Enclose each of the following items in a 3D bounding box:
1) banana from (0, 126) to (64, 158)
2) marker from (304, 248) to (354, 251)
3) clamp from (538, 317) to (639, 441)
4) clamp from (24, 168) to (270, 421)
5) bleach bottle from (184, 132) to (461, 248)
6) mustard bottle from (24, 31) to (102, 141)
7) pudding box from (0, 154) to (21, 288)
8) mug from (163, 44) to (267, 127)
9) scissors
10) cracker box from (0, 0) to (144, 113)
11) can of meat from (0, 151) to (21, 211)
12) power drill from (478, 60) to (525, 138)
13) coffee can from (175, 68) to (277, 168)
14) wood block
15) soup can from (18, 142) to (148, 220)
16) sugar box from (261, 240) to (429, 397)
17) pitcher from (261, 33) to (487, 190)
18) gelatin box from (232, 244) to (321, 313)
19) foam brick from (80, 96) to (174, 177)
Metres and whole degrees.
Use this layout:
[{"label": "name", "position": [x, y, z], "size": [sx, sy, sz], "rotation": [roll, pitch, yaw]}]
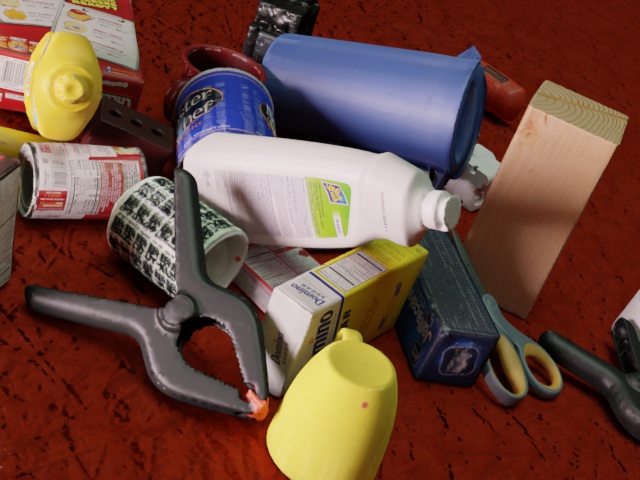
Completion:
[{"label": "banana", "position": [-0.317, -0.092, 0.988], "size": [0.197, 0.037, 0.070], "rotation": [13, 2, -19]}, {"label": "marker", "position": [-0.007, 0.001, 1.040], "size": [0.120, 0.020, 0.020], "rotation": [-2, 38, -33]}, {"label": "clamp", "position": [0.296, 0.134, 0.996], "size": [0.120, 0.039, 0.172], "rotation": [-18, 53, -35]}, {"label": "clamp", "position": [-0.119, 0.062, 0.822], "size": [0.164, 0.036, 0.210], "rotation": [-34, 70, -8]}, {"label": "bleach bottle", "position": [0.002, -0.032, 0.898], "size": [0.251, 0.102, 0.068], "rotation": [10, 37, 35]}, {"label": "mustard bottle", "position": [-0.231, -0.138, 0.958], "size": [0.058, 0.096, 0.192], "rotation": [10, 6, -20]}, {"label": "pudding box", "position": [-0.263, 0.000, 0.795], "size": [0.039, 0.114, 0.090], "rotation": [19, 30, 5]}, {"label": "mug", "position": [-0.121, -0.153, 1.150], "size": [0.093, 0.082, 0.117], "rotation": [38, 35, 26]}, {"label": "scissors", "position": [0.174, 0.073, 1.002], "size": [0.096, 0.016, 0.201], "rotation": [19, 42, -22]}, {"label": "cracker box", "position": [-0.283, -0.207, 1.149], "size": [0.164, 0.072, 0.214], "rotation": [9, 32, -21]}, {"label": "can of meat", "position": [-0.317, -0.051, 0.899], "size": [0.102, 0.057, 0.083], "rotation": [37, 36, 26]}, {"label": "power drill", "position": [0.185, -0.186, 1.413], "size": [0.187, 0.057, 0.185], "rotation": [-11, 43, -42]}, {"label": "coffee can", "position": [-0.092, -0.095, 1.056], "size": [0.102, 0.103, 0.140], "rotation": [12, 32, -15]}, {"label": "wood block", "position": [0.212, -0.039, 1.053], "size": [0.091, 0.206, 0.090], "rotation": [27, 31, 9]}, {"label": "soup can", "position": [-0.212, -0.051, 0.950], "size": [0.102, 0.069, 0.068], "rotation": [0, 37, -30]}, {"label": "sugar box", "position": [0.017, 0.058, 0.894], "size": [0.048, 0.093, 0.175], "rotation": [34, 34, 20]}, {"label": "pitcher", "position": [0.054, -0.147, 1.186], "size": [0.243, 0.145, 0.149], "rotation": [14, 35, 19]}, {"label": "gelatin box", "position": [-0.032, 0.037, 0.959], "size": [0.073, 0.030, 0.089], "rotation": [-17, 47, -44]}, {"label": "foam brick", "position": [-0.188, -0.094, 1.033], "size": [0.078, 0.051, 0.053], "rotation": [24, 29, -21]}]
